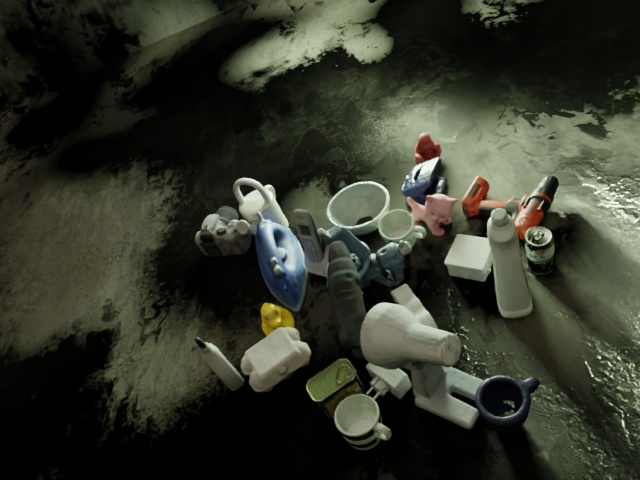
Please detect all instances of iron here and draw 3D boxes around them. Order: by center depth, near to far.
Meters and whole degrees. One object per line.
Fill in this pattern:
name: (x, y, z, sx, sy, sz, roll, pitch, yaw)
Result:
iron: (-0.104, 0.047, 1.408, 0.118, 0.142, 0.257, -25, 43, 2)

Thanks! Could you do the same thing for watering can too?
watering can: (-0.165, -0.083, 1.522, 0.100, 0.195, 0.172, -15, 45, 12)

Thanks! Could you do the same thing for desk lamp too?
desk lamp: (0.193, 0.219, 1.048, 0.202, 0.214, 0.118, 17, 58, 36)

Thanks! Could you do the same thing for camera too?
camera: (-0.265, -0.035, 1.593, 0.142, 0.101, 0.137, -3, 48, 23)

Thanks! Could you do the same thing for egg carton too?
egg carton: (-0.096, 0.262, 1.253, 0.150, 0.070, 0.107, -35, 44, -9)

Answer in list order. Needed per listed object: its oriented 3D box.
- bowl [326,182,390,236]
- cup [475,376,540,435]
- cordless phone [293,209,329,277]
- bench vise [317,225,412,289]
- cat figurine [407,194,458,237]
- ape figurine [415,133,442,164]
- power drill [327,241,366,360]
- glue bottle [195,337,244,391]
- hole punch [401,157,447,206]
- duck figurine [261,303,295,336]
bowl: (0.106, -0.067, 1.463, 0.167, 0.075, 0.167, -13, 45, 14)
cup: (0.334, 0.290, 1.000, 0.118, 0.095, 0.091, -31, 43, -4)
cordless phone: (0.012, 0.005, 1.360, 0.147, 0.185, 0.094, 6, 52, 30)
bench vise: (0.089, 0.025, 1.279, 0.207, 0.220, 0.121, -31, 43, -4)
cat figurine: (0.264, -0.074, 1.362, 0.127, 0.118, 0.067, 17, 58, 36)
ape figurine: (0.284, -0.245, 1.534, 0.078, 0.092, 0.076, -23, 43, 4)
power drill: (0.071, 0.143, 1.184, 0.075, 0.209, 0.229, -17, 44, 10)
glue bottle: (-0.227, 0.259, 1.243, 0.037, 0.174, 0.077, -39, 45, -12)
hole punch: (0.260, -0.150, 1.456, 0.100, 0.091, 0.109, 5, 52, 30)
duck figurine: (-0.109, 0.178, 1.327, 0.077, 0.086, 0.104, -31, 43, -5)
